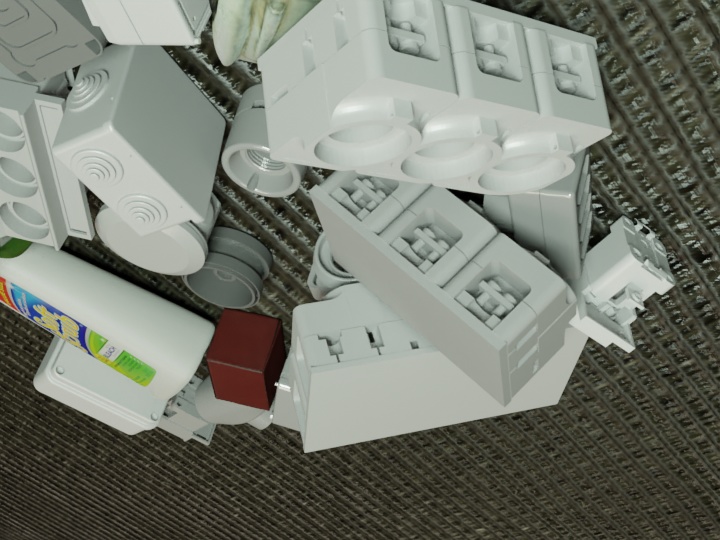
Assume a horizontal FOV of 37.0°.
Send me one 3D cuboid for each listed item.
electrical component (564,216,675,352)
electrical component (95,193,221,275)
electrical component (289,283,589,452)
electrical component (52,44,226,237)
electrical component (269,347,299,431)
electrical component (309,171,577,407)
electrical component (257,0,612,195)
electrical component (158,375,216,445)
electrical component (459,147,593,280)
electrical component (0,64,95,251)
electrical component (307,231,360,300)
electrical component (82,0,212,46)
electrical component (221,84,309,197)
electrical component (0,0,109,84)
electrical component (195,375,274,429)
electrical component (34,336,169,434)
[{"bbox_3d":[0.156,0.005,0.660,0.042,0.081,0.064,32,124,-23],"label":"electrical component"},{"bbox_3d":[-0.141,-0.036,0.759,0.080,0.051,0.080,13,149,8],"label":"electrical component"},{"bbox_3d":[0.049,0.056,0.727,0.186,0.060,0.105,-9,145,-12],"label":"electrical component"},{"bbox_3d":[-0.130,-0.080,0.640,0.048,0.099,0.099,-17,136,25],"label":"electrical component"},{"bbox_3d":[-0.035,0.092,0.897,0.061,0.061,0.096,17,149,1],"label":"electrical component"},{"bbox_3d":[0.050,-0.003,0.637,0.150,0.062,0.089,41,166,25],"label":"electrical component"},{"bbox_3d":[0.038,-0.082,0.529,0.150,0.061,0.089,6,159,-35],"label":"electrical component"},{"bbox_3d":[-0.170,0.132,1.048,0.081,0.042,0.064,30,143,-22],"label":"electrical component"},{"bbox_3d":[0.096,-0.040,0.639,0.076,0.047,0.083,7,147,19],"label":"electrical component"},{"bbox_3d":[-0.214,-0.080,0.702,0.079,0.063,0.121,13,140,8],"label":"electrical component"},{"bbox_3d":[0.000,0.000,0.740,0.078,0.058,0.057,7,150,17],"label":"electrical component"},{"bbox_3d":[-0.112,-0.165,0.530,0.061,0.061,0.096,5,147,20],"label":"electrical component"},{"bbox_3d":[-0.053,-0.077,0.653,0.055,0.047,0.055,13,149,8],"label":"electrical component"},{"bbox_3d":[-0.185,-0.163,0.573,0.078,0.057,0.113,-11,139,38],"label":"electrical component"},{"bbox_3d":[-0.101,0.122,0.996,0.079,0.043,0.077,34,145,-26],"label":"electrical component"},{"bbox_3d":[-0.227,0.092,0.978,0.113,0.078,0.057,31,149,-21],"label":"electrical component"}]
